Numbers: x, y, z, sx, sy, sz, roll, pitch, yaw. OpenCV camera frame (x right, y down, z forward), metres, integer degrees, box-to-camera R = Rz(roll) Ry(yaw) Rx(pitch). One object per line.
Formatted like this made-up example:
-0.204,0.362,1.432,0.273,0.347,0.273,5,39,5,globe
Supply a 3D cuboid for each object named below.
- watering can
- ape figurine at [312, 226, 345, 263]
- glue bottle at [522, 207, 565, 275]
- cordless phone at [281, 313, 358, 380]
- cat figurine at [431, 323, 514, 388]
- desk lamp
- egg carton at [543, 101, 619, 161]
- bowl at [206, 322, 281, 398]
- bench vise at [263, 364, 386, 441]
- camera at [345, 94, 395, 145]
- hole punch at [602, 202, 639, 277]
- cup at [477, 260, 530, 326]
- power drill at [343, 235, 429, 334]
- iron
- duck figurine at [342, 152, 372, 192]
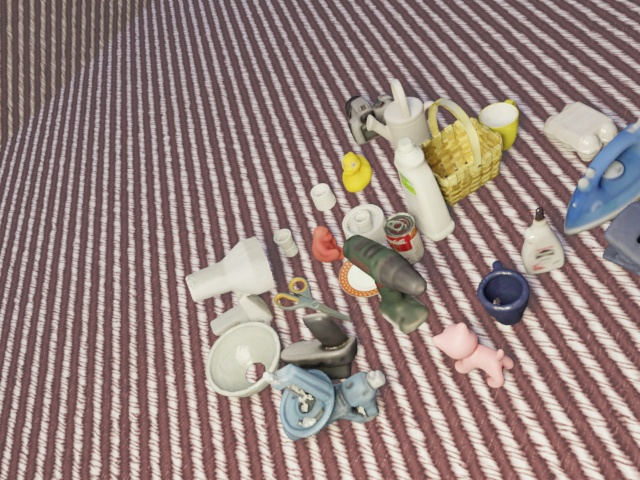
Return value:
0.204,-0.309,1.429,0.173,0.195,0.100,-34,45,-6,watering can
0.012,0.005,1.317,0.076,0.092,0.078,-9,48,18,ape figurine
0.414,-0.002,1.074,0.078,0.174,0.037,-19,46,9,glue bottle
-0.016,0.191,1.100,0.147,0.185,0.094,-13,47,15,cordless phone
0.268,0.192,1.012,0.127,0.118,0.067,15,59,35,cat figurine
-0.177,0.114,1.224,0.203,0.214,0.117,-32,45,-3,desk lamp
0.582,-0.245,1.281,0.107,0.070,0.150,-34,45,-6,egg carton
-0.146,0.257,1.182,0.167,0.075,0.167,-13,47,15,bowl
0.000,0.258,1.009,0.207,0.220,0.121,-35,45,-6,bench vise
0.131,-0.355,1.571,0.143,0.101,0.136,-28,45,1,camera
0.588,-0.003,1.050,0.109,0.091,0.100,-43,47,-14,hole punch
0.343,0.106,1.069,0.091,0.095,0.117,-14,47,14,cup
0.140,0.086,1.101,0.076,0.209,0.228,-41,46,-12,power drill
0.571,-0.133,1.137,0.258,0.142,0.118,-41,46,-12,iron
0.086,-0.186,1.453,0.077,0.086,0.104,-1,51,25,duck figurine
